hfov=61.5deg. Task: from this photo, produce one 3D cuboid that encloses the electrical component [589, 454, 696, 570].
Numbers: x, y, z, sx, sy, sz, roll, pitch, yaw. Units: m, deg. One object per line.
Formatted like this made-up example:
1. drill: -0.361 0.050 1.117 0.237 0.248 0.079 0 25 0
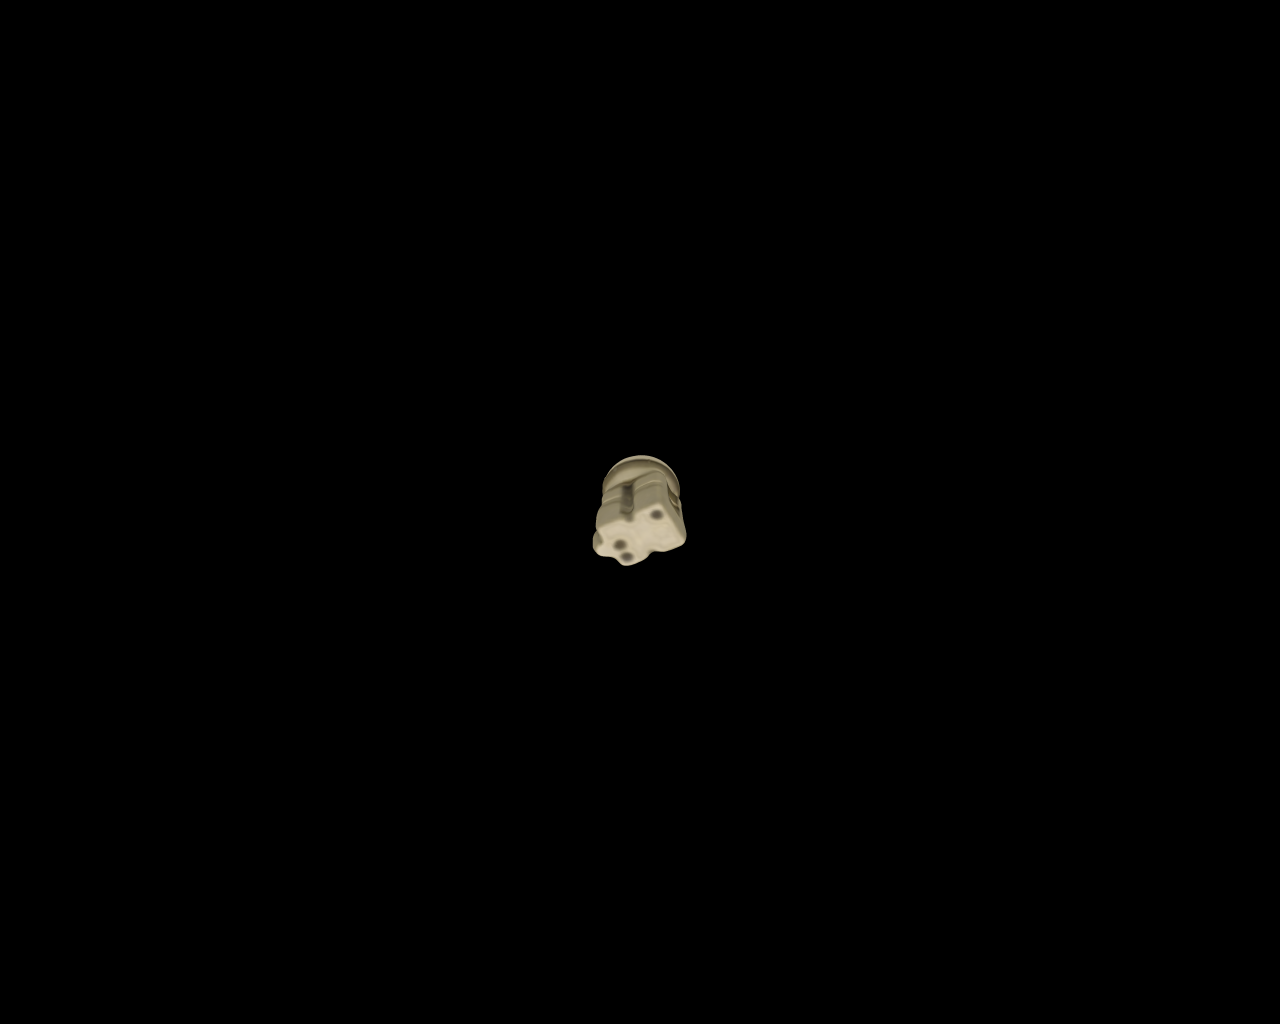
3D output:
1. electrical component: 0.001 -0.003 0.650 0.066 0.048 0.055 -21 34 15
